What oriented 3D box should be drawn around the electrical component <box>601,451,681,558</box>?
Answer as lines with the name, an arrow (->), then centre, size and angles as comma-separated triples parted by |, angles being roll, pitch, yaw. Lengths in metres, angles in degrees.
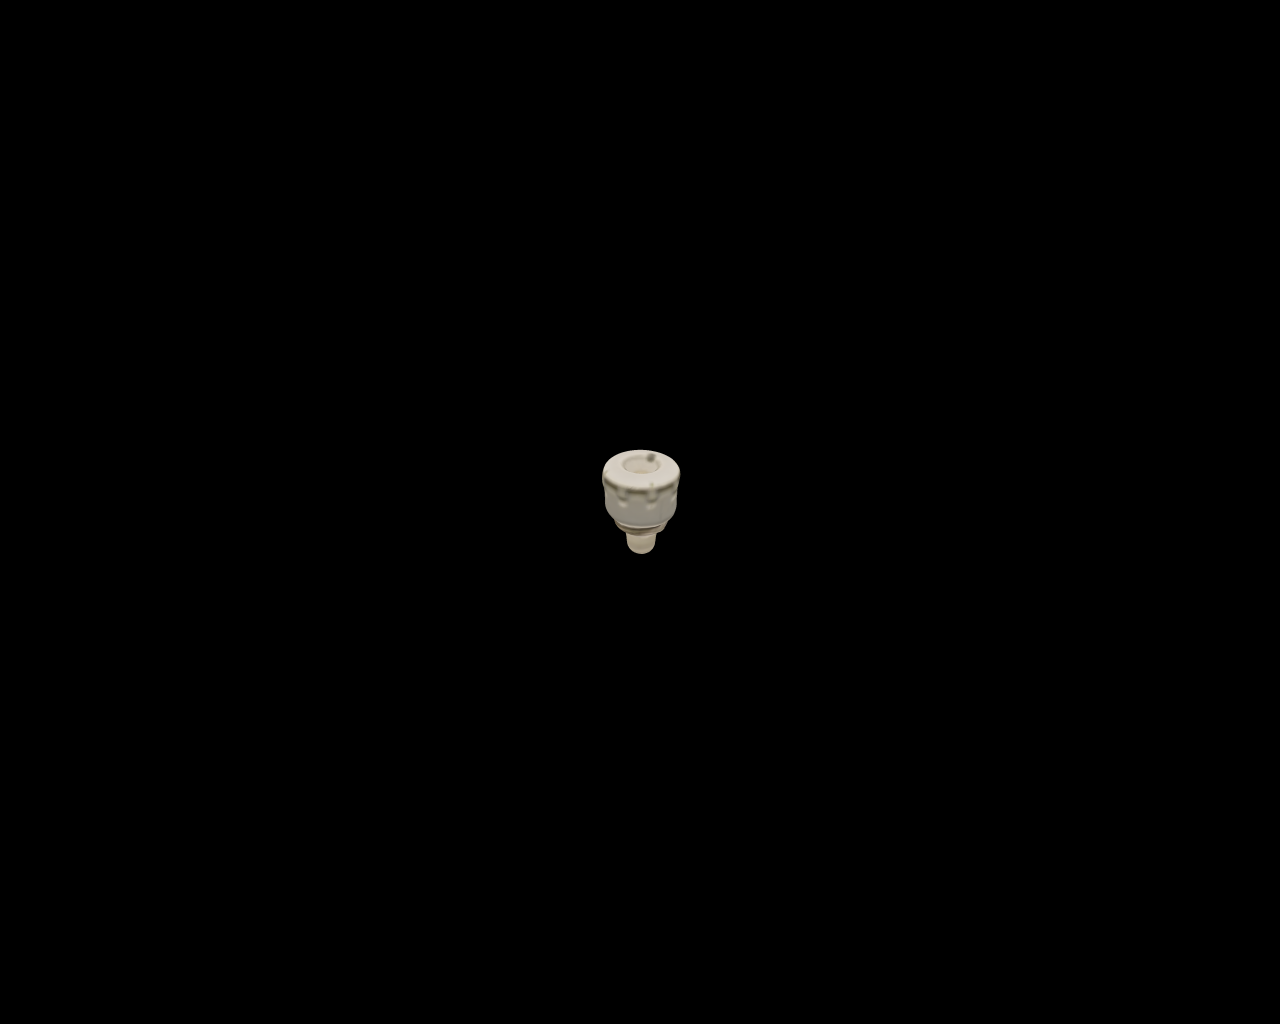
electrical component -> 0.001, -0.003, 0.650 | 0.048, 0.062, 0.048 | 0, 31, 0
